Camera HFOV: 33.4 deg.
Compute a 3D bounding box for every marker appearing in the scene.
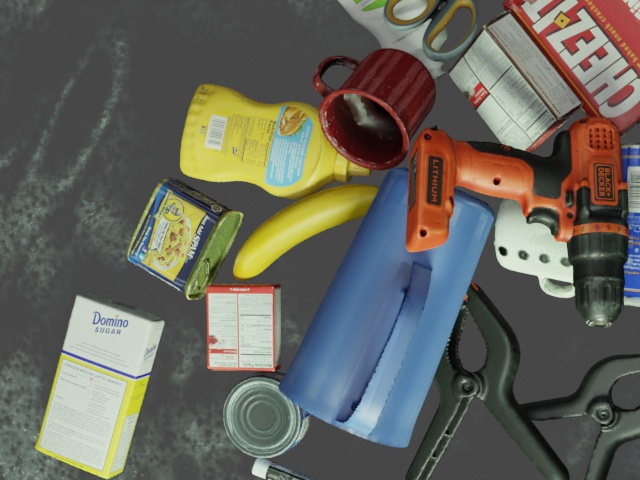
[{"bbox_3d":[-0.011,0.252,1.088,0.121,0.020,0.020,18,97,14],"label":"marker"}]

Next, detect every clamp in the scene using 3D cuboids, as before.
[{"bbox_3d":[0.268,0.173,0.998,0.172,0.039,0.120,-35,82,17],"label":"clamp"},{"bbox_3d":[0.140,0.147,1.023,0.165,0.036,0.210,-17,76,29],"label":"clamp"}]

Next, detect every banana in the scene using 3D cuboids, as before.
[{"bbox_3d":[-0.012,-0.011,1.054,0.198,0.069,0.037,-23,43,16],"label":"banana"}]

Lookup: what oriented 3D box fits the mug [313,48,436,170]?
[{"bbox_3d":[0.048,-0.133,1.006,0.117,0.081,0.093,33,144,4],"label":"mug"}]

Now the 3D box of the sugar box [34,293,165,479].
[{"bbox_3d":[-0.233,0.153,1.134,0.093,0.048,0.176,18,93,14],"label":"sugar box"}]

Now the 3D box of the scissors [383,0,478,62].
[{"bbox_3d":[0.127,-0.248,0.987,0.096,0.016,0.201,18,65,16],"label":"scissors"}]

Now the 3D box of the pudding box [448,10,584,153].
[{"bbox_3d":[0.178,-0.141,0.985,0.039,0.090,0.113,-35,83,-26],"label":"pudding box"}]

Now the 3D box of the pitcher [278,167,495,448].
[{"bbox_3d":[0.069,0.061,0.984,0.149,0.144,0.243,26,94,41],"label":"pitcher"}]

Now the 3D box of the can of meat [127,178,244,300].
[{"bbox_3d":[-0.140,-0.003,1.096,0.084,0.057,0.102,29,98,15],"label":"can of meat"}]

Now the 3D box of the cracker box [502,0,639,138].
[{"bbox_3d":[0.298,-0.216,0.959,0.214,0.072,0.164,-38,82,14],"label":"cracker box"}]

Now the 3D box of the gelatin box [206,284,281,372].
[{"bbox_3d":[-0.078,0.090,1.096,0.073,0.030,0.089,0,92,14],"label":"gelatin box"}]

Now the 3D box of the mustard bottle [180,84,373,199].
[{"bbox_3d":[-0.039,-0.092,1.063,0.192,0.058,0.096,13,90,15],"label":"mustard bottle"}]

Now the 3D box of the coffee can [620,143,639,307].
[{"bbox_3d":[0.308,-0.013,0.947,0.103,0.102,0.140,3,92,15],"label":"coffee can"}]

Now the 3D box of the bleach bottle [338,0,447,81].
[{"bbox_3d":[0.044,-0.261,1.032,0.103,0.068,0.251,-29,89,30],"label":"bleach bottle"}]

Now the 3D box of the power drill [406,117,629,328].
[{"bbox_3d":[0.169,-0.021,0.905,0.187,0.057,0.184,4,71,-6],"label":"power drill"}]

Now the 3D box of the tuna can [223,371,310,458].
[{"bbox_3d":[-0.055,0.178,1.090,0.086,0.033,0.086,1,92,15],"label":"tuna can"}]
